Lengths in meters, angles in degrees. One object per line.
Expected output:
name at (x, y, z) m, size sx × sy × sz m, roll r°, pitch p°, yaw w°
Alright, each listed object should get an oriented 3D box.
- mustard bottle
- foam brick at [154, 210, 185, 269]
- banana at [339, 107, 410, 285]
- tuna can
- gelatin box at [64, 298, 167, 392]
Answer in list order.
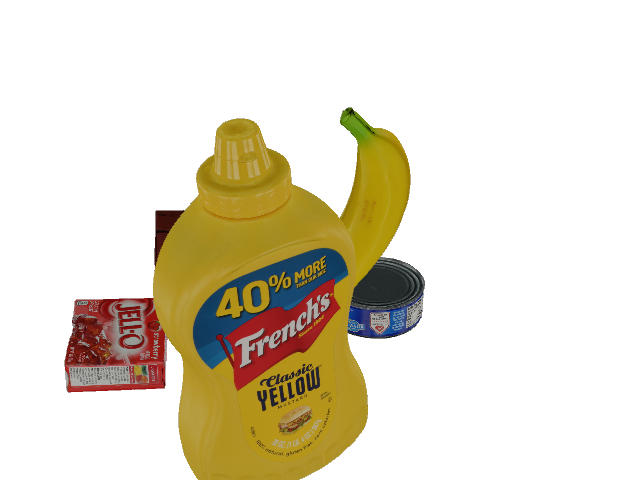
mustard bottle at (-0.028, 0.030, 0.501) m, size 0.096 × 0.192 × 0.058 m, roll -20°, pitch 38°, yaw -20°
foam brick at (-0.139, 0.001, 1.144) m, size 0.078 × 0.051 × 0.053 m, roll 0°, pitch 25°, yaw -9°
banana at (0.012, -0.004, 0.710) m, size 0.069 × 0.198 × 0.037 m, roll 16°, pitch 36°, yaw -12°
tuna can at (0.047, 0.049, 0.929) m, size 0.086 × 0.034 × 0.086 m, roll 0°, pitch 29°, yaw 0°
gelatin box at (-0.155, 0.078, 0.821) m, size 0.073 × 0.030 × 0.089 m, roll -1°, pitch 31°, yaw -5°
